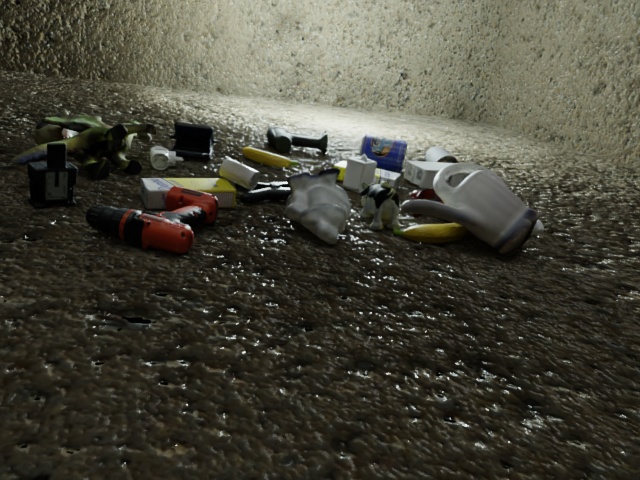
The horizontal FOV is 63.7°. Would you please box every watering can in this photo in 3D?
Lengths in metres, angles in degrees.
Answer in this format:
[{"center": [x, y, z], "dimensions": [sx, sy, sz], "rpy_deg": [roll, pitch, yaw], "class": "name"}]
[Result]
[{"center": [0.312, -0.058, 1.035], "dimensions": [0.226, 0.102, 0.352], "rpy_deg": [42, 42, 16], "class": "watering can"}]

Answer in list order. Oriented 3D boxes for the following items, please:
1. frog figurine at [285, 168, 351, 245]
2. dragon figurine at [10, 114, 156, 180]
[{"center": [0.003, -0.050, 1.003], "dimensions": [0.137, 0.120, 0.162], "rpy_deg": [4, 54, -37], "class": "frog figurine"}, {"center": [-0.545, -0.235, 1.188], "dimensions": [0.244, 0.120, 0.413], "rpy_deg": [24, 23, 30], "class": "dragon figurine"}]
